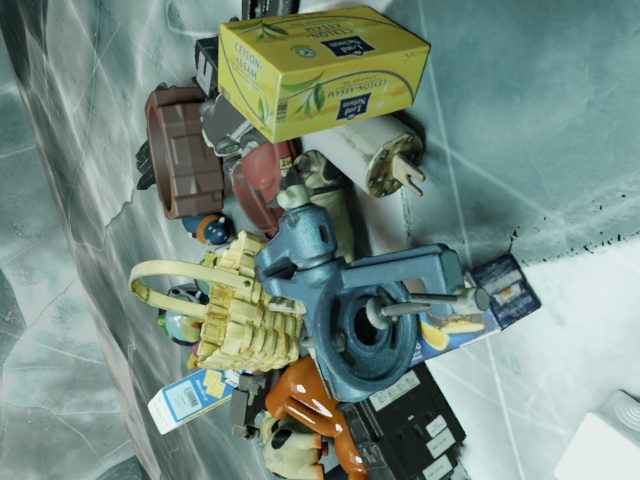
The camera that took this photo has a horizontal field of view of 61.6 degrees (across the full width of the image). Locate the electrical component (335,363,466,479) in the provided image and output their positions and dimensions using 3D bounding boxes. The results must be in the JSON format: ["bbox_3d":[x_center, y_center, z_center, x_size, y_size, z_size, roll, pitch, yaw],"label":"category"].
[{"bbox_3d":[0.098,0.222,0.620,0.134,0.115,0.058,63,149,12],"label":"electrical component"}]

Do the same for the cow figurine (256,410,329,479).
[{"bbox_3d":[-0.050,0.323,0.874,0.195,0.127,0.085,21,-112,-88],"label":"cow figurine"}]

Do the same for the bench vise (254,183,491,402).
[{"bbox_3d":[0.042,0.040,0.487,0.241,0.129,0.223,-15,82,52],"label":"bench vise"}]

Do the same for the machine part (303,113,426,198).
[{"bbox_3d":[0.024,-0.121,0.567,0.243,0.079,0.079,45,140,32],"label":"machine part"}]

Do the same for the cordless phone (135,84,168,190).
[{"bbox_3d":[-0.311,-0.194,1.036,0.147,0.089,0.184,-17,82,57],"label":"cordless phone"}]

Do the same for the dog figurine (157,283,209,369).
[{"bbox_3d":[-0.239,0.197,1.053,0.109,0.191,0.219,34,119,33],"label":"dog figurine"}]

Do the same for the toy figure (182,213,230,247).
[{"bbox_3d":[-0.201,-0.025,0.969,0.155,0.058,0.064,26,109,50],"label":"toy figure"}]

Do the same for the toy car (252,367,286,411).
[{"bbox_3d":[-0.087,0.172,0.868,0.089,0.053,0.202,-14,79,17],"label":"toy car"}]

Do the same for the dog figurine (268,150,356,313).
[{"bbox_3d":[0.002,-0.002,0.678,0.172,0.121,0.190,116,158,-77],"label":"dog figurine"}]

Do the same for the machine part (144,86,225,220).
[{"bbox_3d":[-0.221,-0.137,0.877,0.201,0.087,0.200,2,103,65],"label":"machine part"}]

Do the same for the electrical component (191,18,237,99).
[{"bbox_3d":[-0.141,-0.252,0.763,0.075,0.048,0.119,56,147,17],"label":"electrical component"}]

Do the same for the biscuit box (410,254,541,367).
[{"bbox_3d":[0.123,0.084,0.552,0.059,0.063,0.202,62,147,12],"label":"biscuit box"}]

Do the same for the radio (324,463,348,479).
[{"bbox_3d":[0.067,0.360,0.728,0.229,0.131,0.073,-33,79,57],"label":"radio"}]

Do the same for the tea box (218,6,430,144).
[{"bbox_3d":[0.003,-0.157,0.490,0.098,0.169,0.068,45,140,30],"label":"tea box"}]

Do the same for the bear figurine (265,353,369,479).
[{"bbox_3d":[0.027,0.253,0.745,0.196,0.120,0.131,50,147,18],"label":"bear figurine"}]

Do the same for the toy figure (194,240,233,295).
[{"bbox_3d":[-0.166,0.057,0.949,0.089,0.082,0.180,56,143,0],"label":"toy figure"}]

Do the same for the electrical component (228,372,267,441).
[{"bbox_3d":[-0.101,0.241,0.780,0.045,0.078,0.102,12,93,22],"label":"electrical component"}]

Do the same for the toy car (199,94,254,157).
[{"bbox_3d":[-0.100,-0.179,0.718,0.202,0.056,0.073,-28,84,47],"label":"toy car"}]

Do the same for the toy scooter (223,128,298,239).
[{"bbox_3d":[-0.074,-0.073,0.742,0.184,0.075,0.135,-27,85,61],"label":"toy scooter"}]
